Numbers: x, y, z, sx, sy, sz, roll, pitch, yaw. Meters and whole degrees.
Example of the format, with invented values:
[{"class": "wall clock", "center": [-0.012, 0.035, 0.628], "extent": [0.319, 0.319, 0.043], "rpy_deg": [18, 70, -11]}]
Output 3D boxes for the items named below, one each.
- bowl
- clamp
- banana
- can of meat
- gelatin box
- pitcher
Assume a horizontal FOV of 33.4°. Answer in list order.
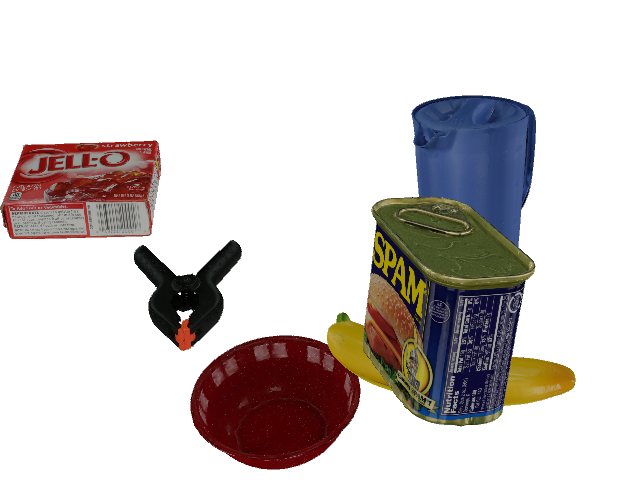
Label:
[{"class": "bowl", "center": [-0.040, 0.164, 1.018], "extent": [0.162, 0.055, 0.162], "rpy_deg": [-5, 37, 3]}, {"class": "clamp", "center": [-0.135, 0.051, 1.154], "extent": [0.120, 0.039, 0.171], "rpy_deg": [-13, 39, -7]}, {"class": "banana", "center": [0.077, 0.085, 0.756], "extent": [0.198, 0.037, 0.069], "rpy_deg": [14, 36, 32]}, {"class": "can of meat", "center": [0.061, 0.035, 0.548], "extent": [0.057, 0.084, 0.102], "rpy_deg": [-3, 25, -18]}, {"class": "gelatin box", "center": [-0.148, -0.033, 0.668], "extent": [0.089, 0.030, 0.073], "rpy_deg": [-1, 34, -1]}, {"class": "pitcher", "center": [0.186, -0.047, 1.269], "extent": [0.149, 0.243, 0.145], "rpy_deg": [-1, 24, 5]}]
